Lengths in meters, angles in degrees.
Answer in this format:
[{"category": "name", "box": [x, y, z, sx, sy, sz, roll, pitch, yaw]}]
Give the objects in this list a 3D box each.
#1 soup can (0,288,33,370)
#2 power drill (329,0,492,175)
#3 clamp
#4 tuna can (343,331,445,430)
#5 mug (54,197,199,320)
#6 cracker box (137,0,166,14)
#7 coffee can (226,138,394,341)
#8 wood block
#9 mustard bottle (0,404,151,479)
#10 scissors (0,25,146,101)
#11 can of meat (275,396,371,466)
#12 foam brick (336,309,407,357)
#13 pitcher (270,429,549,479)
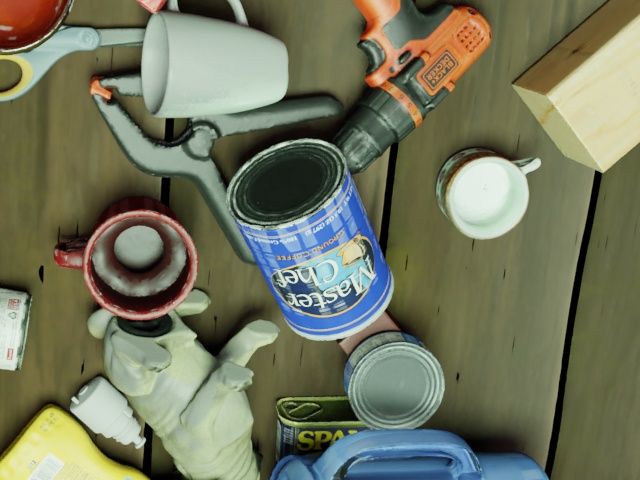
[{"category": "soup can", "box": [-0.298, 0.071, 0.895, 0.102, 0.068, 0.068, 9, 103, -13]}, {"category": "power drill", "box": [0.031, -0.172, 0.887, 0.184, 0.057, 0.187, -46, 110, -10]}, {"category": "clamp", "box": [-0.092, -0.093, 0.906, 0.209, 0.036, 0.164, 33, 95, -21]}, {"category": "tuna can", "box": [0.064, 0.124, 0.940, 0.086, 0.034, 0.086, -2, 106, -9]}, {"category": "mug", "box": [-0.164, 0.011, 0.897, 0.117, 0.081, 0.093, -2, 106, -10]}, {"category": "cracker box", "box": [-0.182, -0.265, 0.775, 0.213, 0.164, 0.072, 39, 97, -17]}, {"category": "coffee can", "box": [-0.006, 0.001, 0.889, 0.103, 0.103, 0.140, -27, 131, -3]}, {"category": "wood block", "box": [0.284, -0.165, 0.928, 0.206, 0.091, 0.090, -40, 108, 2]}, {"category": "mustard bottle", "box": [-0.197, 0.239, 0.950, 0.191, 0.058, 0.096, 41, 80, -9]}, {"category": "scissors", "box": [-0.203, -0.148, 0.879, 0.201, 0.016, 0.096, 12, 100, -12]}, {"category": "can of meat", "box": [0.008, 0.195, 0.992, 0.102, 0.057, 0.084, 1, 105, -11]}, {"category": "foam brick", "box": [0.054, 0.096, 0.977, 0.053, 0.051, 0.078, -40, 108, 3]}, {"category": "pitcher", "box": [0.085, 0.238, 0.926, 0.242, 0.149, 0.145, 0, 76, -25]}]
